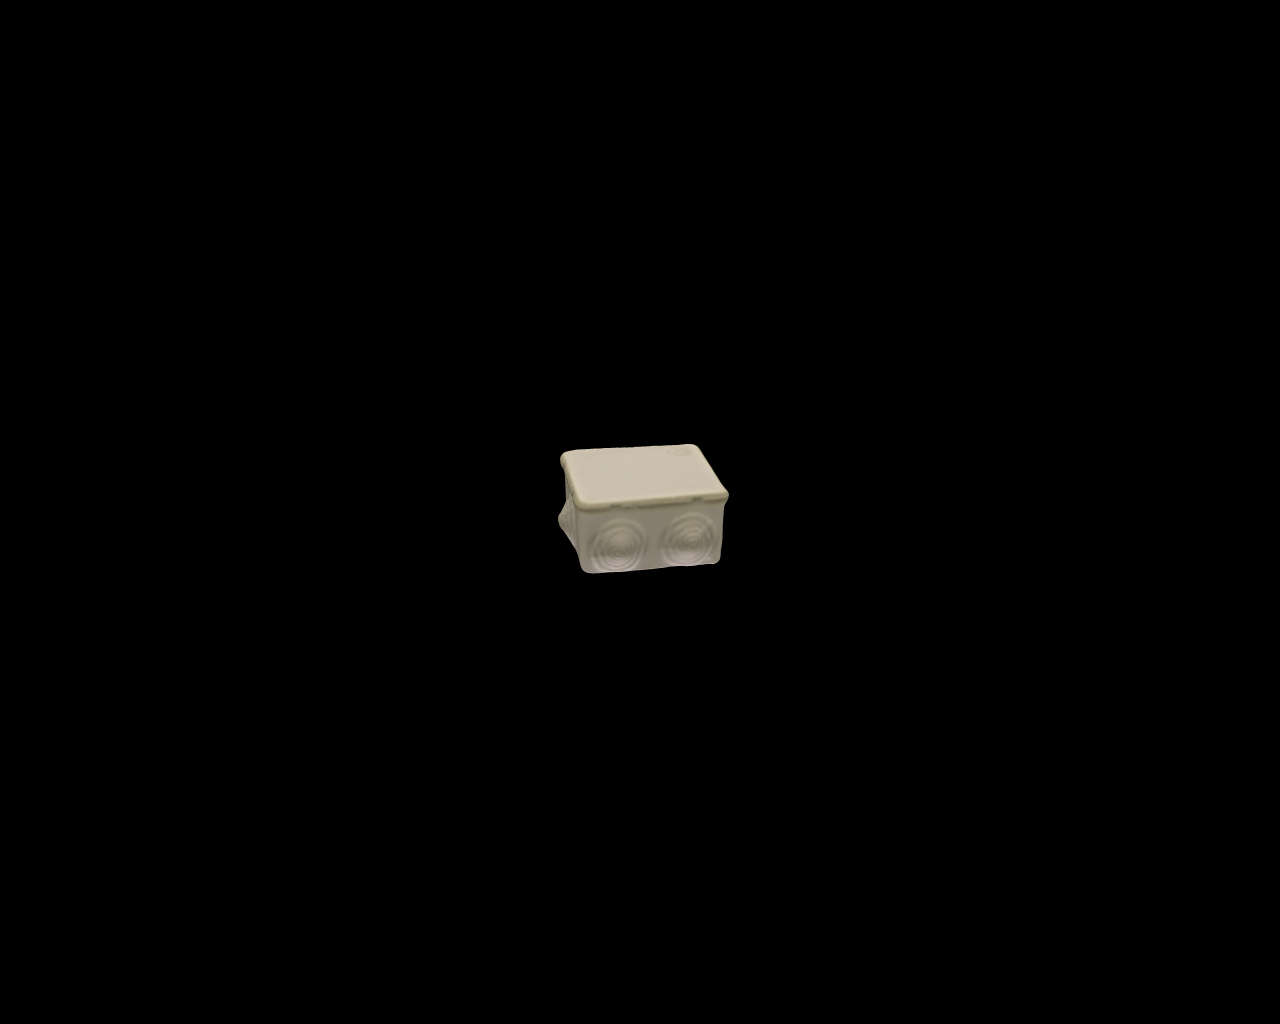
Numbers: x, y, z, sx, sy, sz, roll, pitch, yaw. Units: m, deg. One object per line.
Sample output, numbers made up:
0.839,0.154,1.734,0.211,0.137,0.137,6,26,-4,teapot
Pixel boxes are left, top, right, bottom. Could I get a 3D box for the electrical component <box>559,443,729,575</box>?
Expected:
0.001,-0.003,0.650,0.100,0.048,0.100,-4,24,-9,electrical component
